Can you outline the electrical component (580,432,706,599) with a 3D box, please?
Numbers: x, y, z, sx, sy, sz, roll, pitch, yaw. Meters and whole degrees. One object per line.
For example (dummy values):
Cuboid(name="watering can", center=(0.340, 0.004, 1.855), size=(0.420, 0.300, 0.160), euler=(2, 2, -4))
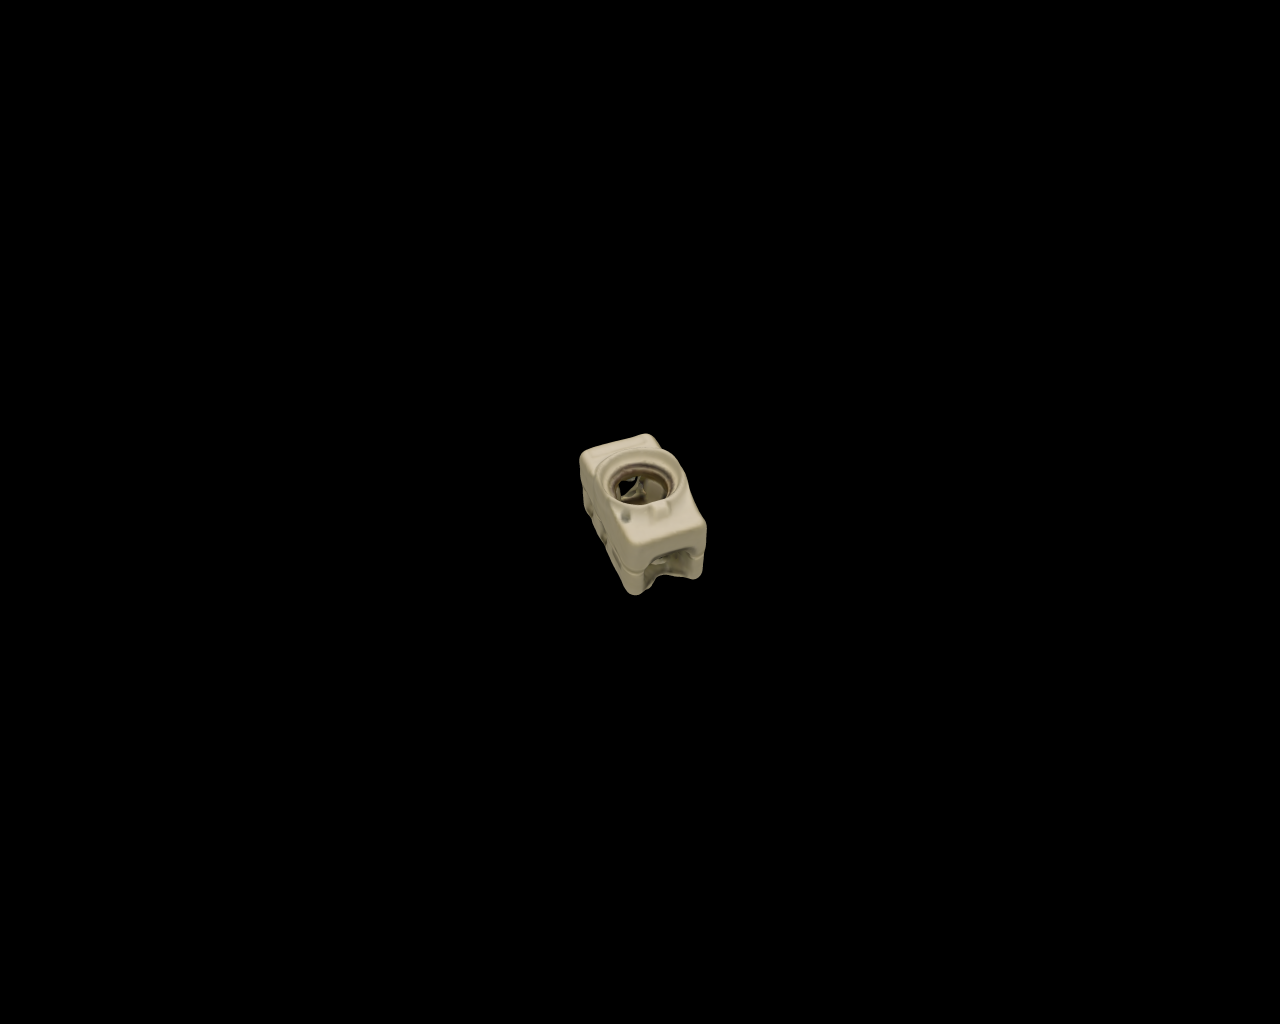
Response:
Cuboid(name="electrical component", center=(0.001, -0.003, 0.650), size=(0.050, 0.055, 0.090), euler=(-15, 47, -15))
